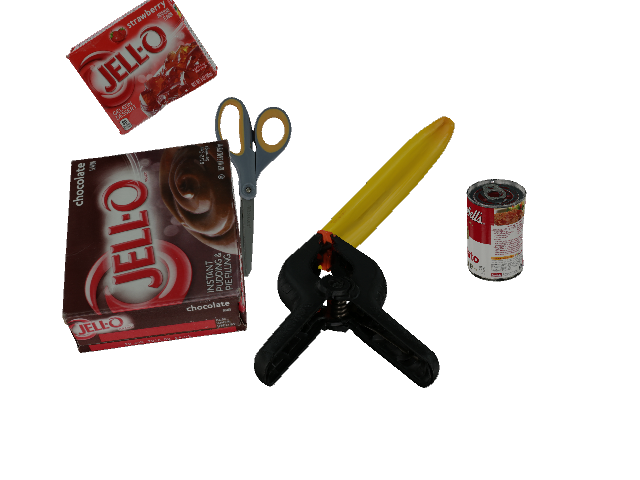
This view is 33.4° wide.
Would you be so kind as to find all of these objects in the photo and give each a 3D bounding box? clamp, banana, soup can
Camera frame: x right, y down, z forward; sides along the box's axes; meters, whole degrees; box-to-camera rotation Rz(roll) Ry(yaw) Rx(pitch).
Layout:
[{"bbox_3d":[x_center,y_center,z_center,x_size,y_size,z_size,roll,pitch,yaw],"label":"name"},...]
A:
[{"bbox_3d":[0.021,0.049,0.749,0.120,0.039,0.171,11,33,-3],"label":"clamp"},{"bbox_3d":[0.052,-0.036,0.994,0.037,0.197,0.070,45,-9,-5],"label":"banana"},{"bbox_3d":[0.206,-0.012,1.250,0.068,0.102,0.068,-4,30,2],"label":"soup can"}]

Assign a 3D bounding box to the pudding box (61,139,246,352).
[{"bbox_3d":[-0.088,0.001,0.572,0.090,0.113,0.039,-7,-42,-1],"label":"pudding box"}]

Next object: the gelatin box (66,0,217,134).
[{"bbox_3d":[-0.133,-0.134,0.803,0.089,0.073,0.030,-30,20,8],"label":"gelatin box"}]

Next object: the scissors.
[{"bbox_3d":[-0.065,-0.067,1.200,0.096,0.202,0.016,-13,-6,-15],"label":"scissors"}]
